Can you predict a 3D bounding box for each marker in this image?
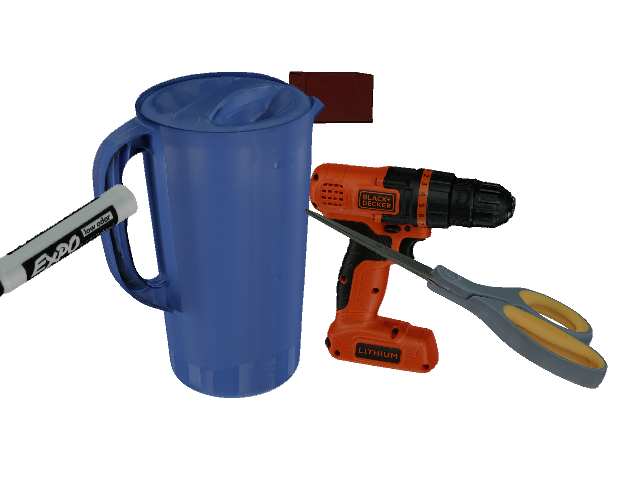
[{"bbox_3d":[-0.146,0.005,0.562,0.020,0.020,0.120,0,29,45],"label":"marker"}]

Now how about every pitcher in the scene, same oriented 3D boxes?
[{"bbox_3d":[-0.079,0.000,0.832,0.149,0.243,0.145,5,27,9],"label":"pitcher"}]

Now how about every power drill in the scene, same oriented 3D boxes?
[{"bbox_3d":[0.078,0.024,0.977,0.184,0.188,0.057,8,18,15],"label":"power drill"}]

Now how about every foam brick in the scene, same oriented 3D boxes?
[{"bbox_3d":[0.011,-0.150,1.117,0.078,0.051,0.053,-2,12,-19],"label":"foam brick"}]

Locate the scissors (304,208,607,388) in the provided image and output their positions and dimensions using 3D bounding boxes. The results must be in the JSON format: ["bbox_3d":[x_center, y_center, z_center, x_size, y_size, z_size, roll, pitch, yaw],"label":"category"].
[{"bbox_3d":[0.091,0.026,0.665,0.202,0.016,0.096,33,22,18],"label":"scissors"}]
